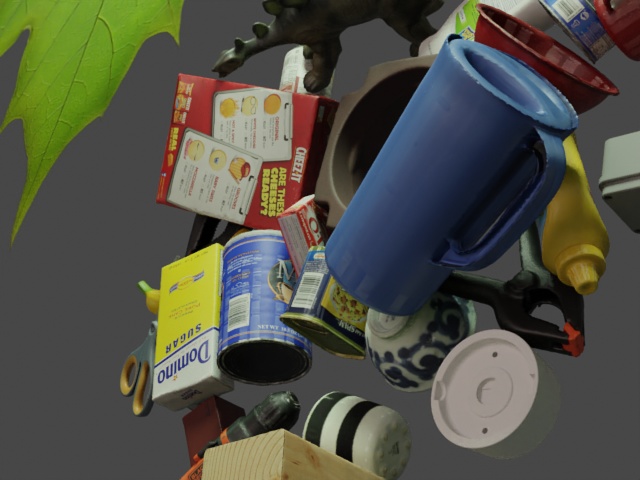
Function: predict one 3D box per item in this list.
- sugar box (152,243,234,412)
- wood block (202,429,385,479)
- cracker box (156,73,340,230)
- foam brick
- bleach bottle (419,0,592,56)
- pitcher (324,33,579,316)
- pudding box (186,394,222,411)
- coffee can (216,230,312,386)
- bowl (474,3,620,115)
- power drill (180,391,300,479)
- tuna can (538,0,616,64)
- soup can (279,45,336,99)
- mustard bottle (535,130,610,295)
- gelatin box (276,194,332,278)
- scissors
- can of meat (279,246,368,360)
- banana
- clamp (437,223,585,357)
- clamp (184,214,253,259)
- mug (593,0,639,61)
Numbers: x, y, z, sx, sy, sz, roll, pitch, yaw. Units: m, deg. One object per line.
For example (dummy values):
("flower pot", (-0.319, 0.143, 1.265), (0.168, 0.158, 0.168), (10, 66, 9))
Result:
("sugar box", (-0.142, 0.099, 1.221), (0.093, 0.048, 0.176), (-24, 47, 29))
("wood block", (0.001, 0.244, 0.911), (0.091, 0.205, 0.090), (-21, 51, 34))
("cracker box", (-0.085, -0.101, 1.271), (0.214, 0.072, 0.164), (14, 96, 33))
("foam brick", (-0.110, 0.219, 1.163), (0.053, 0.051, 0.078), (-37, 43, 20))
("bleach bottle", (0.195, -0.248, 1.166), (0.251, 0.068, 0.102), (-33, 43, 29))
("pitcher", (0.109, -0.043, 0.936), (0.243, 0.145, 0.149), (-57, -3, 28))
("pudding box", (-0.131, 0.134, 1.255), (0.113, 0.039, 0.090), (-51, 39, 4))
("coffee can", (-0.059, 0.074, 1.171), (0.103, 0.102, 0.140), (-26, 48, 32))
("bowl", (0.206, -0.164, 1.031), (0.055, 0.161, 0.162), (-59, 36, 22))
("power drill", (-0.055, 0.265, 1.044), (0.184, 0.057, 0.188), (-47, 51, 14))
("tuna can", (0.257, -0.218, 1.062), (0.034, 0.086, 0.086), (-41, 41, 15))
("soup can", (-0.018, -0.184, 1.334), (0.069, 0.068, 0.102), (-17, 52, 37))
("mustard bottle", (0.216, -0.026, 0.947), (0.058, 0.096, 0.191), (-6, 43, 4))
("gelatin box", (-0.008, 0.002, 1.158), (0.030, 0.089, 0.073), (-15, 11, 27))
("scissors", (-0.214, 0.118, 1.329), (0.096, 0.016, 0.202), (0, 79, 54))
("can of meat", (0.017, 0.065, 1.102), (0.058, 0.102, 0.084), (1, 63, 46))
("banana", (-0.152, 0.052, 1.318), (0.198, 0.037, 0.069), (-25, 84, 30))
("clamp", (0.192, 0.039, 0.983), (0.120, 0.039, 0.172), (-43, 48, -8))
("clamp", (-0.106, -0.053, 1.353), (0.210, 0.036, 0.165), (-48, 48, 13))
("mug", (0.306, -0.224, 0.998), (0.082, 0.117, 0.093), (-32, 64, 33))
